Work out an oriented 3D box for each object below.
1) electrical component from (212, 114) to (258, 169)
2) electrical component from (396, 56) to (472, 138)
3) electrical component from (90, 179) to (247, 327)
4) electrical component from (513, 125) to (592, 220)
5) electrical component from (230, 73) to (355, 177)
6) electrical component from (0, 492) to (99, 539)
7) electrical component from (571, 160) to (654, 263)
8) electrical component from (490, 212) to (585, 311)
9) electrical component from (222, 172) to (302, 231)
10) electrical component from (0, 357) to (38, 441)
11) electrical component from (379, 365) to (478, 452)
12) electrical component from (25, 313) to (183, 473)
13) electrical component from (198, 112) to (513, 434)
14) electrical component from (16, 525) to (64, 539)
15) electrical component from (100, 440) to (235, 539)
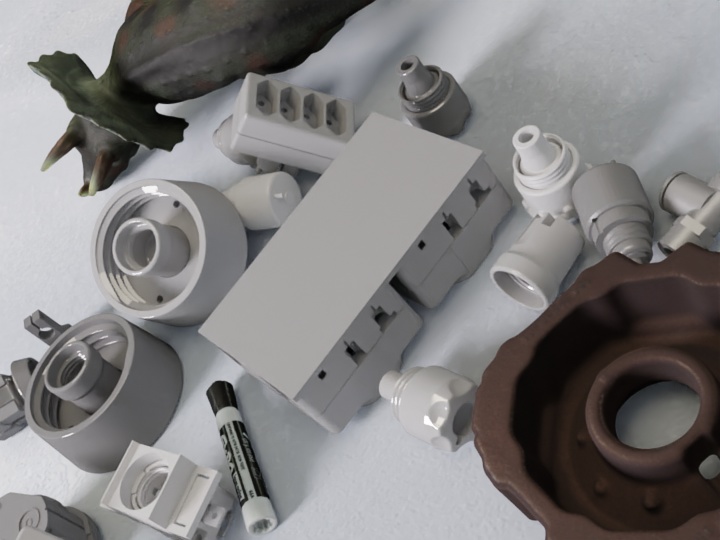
[{"bbox_3d":[-0.092,-0.104,0.847,0.062,0.048,0.048,6,61,48],"label":"electrical component"},{"bbox_3d":[0.047,-0.121,0.744,0.043,0.062,0.043,-20,48,23],"label":"electrical component"},{"bbox_3d":[-0.142,-0.014,0.767,0.108,0.060,0.108,-2,85,24],"label":"electrical component"},{"bbox_3d":[0.112,-0.062,0.650,0.048,0.062,0.048,-20,48,23],"label":"electrical component"},{"bbox_3d":[-0.056,-0.094,0.797,0.075,0.083,0.047,122,155,-46],"label":"electrical component"},{"bbox_3d":[-0.215,0.187,0.703,0.080,0.051,0.080,-19,48,23],"label":"electrical component"},{"bbox_3d":[0.148,-0.026,0.612,0.040,0.040,0.078,-26,46,17],"label":"electrical component"},{"bbox_3d":[0.105,-0.006,0.629,0.040,0.040,0.046,20,65,44],"label":"electrical component"},{"bbox_3d":[-0.080,-0.049,0.797,0.078,0.040,0.040,-6,55,34],"label":"electrical component"},{"bbox_3d":[-0.260,0.097,0.805,0.055,0.066,0.048,-32,78,0],"label":"electrical component"},{"bbox_3d":[0.038,0.075,0.612,0.062,0.043,0.043,20,71,45],"label":"electrical component"},{"bbox_3d":[-0.187,0.081,0.758,0.108,0.060,0.108,-20,48,23],"label":"electrical component"},{"bbox_3d":[0.000,0.000,0.685,0.105,0.060,0.186,28,76,45],"label":"electrical component"},{"bbox_3d":[-0.174,0.209,0.628,0.100,0.048,0.099,24,67,-1],"label":"electrical component"},{"bbox_3d":[-0.115,0.140,0.657,0.081,0.063,0.042,7,61,39],"label":"electrical component"}]
